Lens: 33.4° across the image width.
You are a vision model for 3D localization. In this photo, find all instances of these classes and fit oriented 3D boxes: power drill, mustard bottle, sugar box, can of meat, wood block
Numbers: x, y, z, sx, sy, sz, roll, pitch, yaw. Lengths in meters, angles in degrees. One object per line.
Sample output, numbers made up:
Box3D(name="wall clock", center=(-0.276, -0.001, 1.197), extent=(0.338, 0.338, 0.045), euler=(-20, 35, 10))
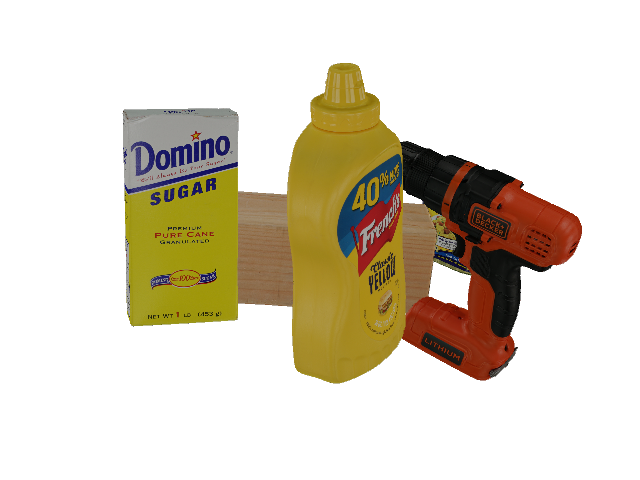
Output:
Box3D(name="power drill", center=(0.120, 0.018, 0.931), extent=(0.185, 0.188, 0.057), euler=(29, 42, 24))
Box3D(name="mustard bottle", center=(0.017, -0.015, 0.657), extent=(0.058, 0.192, 0.096), euler=(15, 31, 31))
Box3D(name="sugar box", center=(-0.116, -0.020, 0.887), extent=(0.093, 0.176, 0.048), euler=(-3, 16, -15))
Box3D(name="can of meat", center=(0.157, -0.016, 1.185), extent=(0.057, 0.084, 0.102), euler=(-15, 29, -41))
Box3D(name="wood block", center=(0.003, 0.012, 1.062), extent=(0.206, 0.091, 0.090), euler=(4, 20, -4))
